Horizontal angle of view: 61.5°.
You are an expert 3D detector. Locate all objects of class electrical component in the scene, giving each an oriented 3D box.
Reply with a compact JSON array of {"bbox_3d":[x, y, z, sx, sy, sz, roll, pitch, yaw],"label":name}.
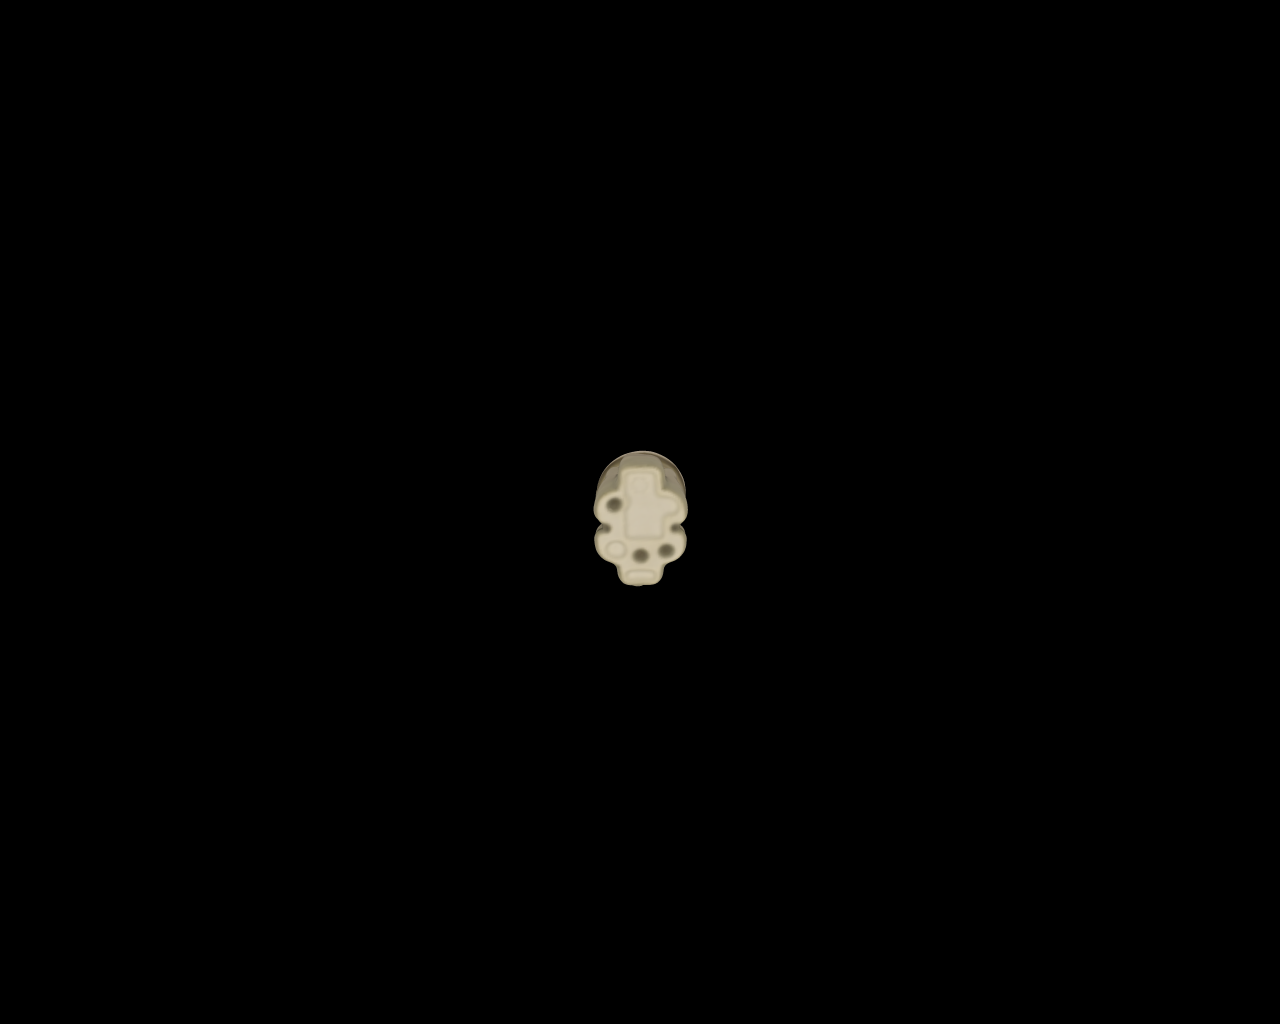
[{"bbox_3d":[0.001,-0.003,0.650,0.058,0.078,0.057,0,24,0],"label":"electrical component"}]
